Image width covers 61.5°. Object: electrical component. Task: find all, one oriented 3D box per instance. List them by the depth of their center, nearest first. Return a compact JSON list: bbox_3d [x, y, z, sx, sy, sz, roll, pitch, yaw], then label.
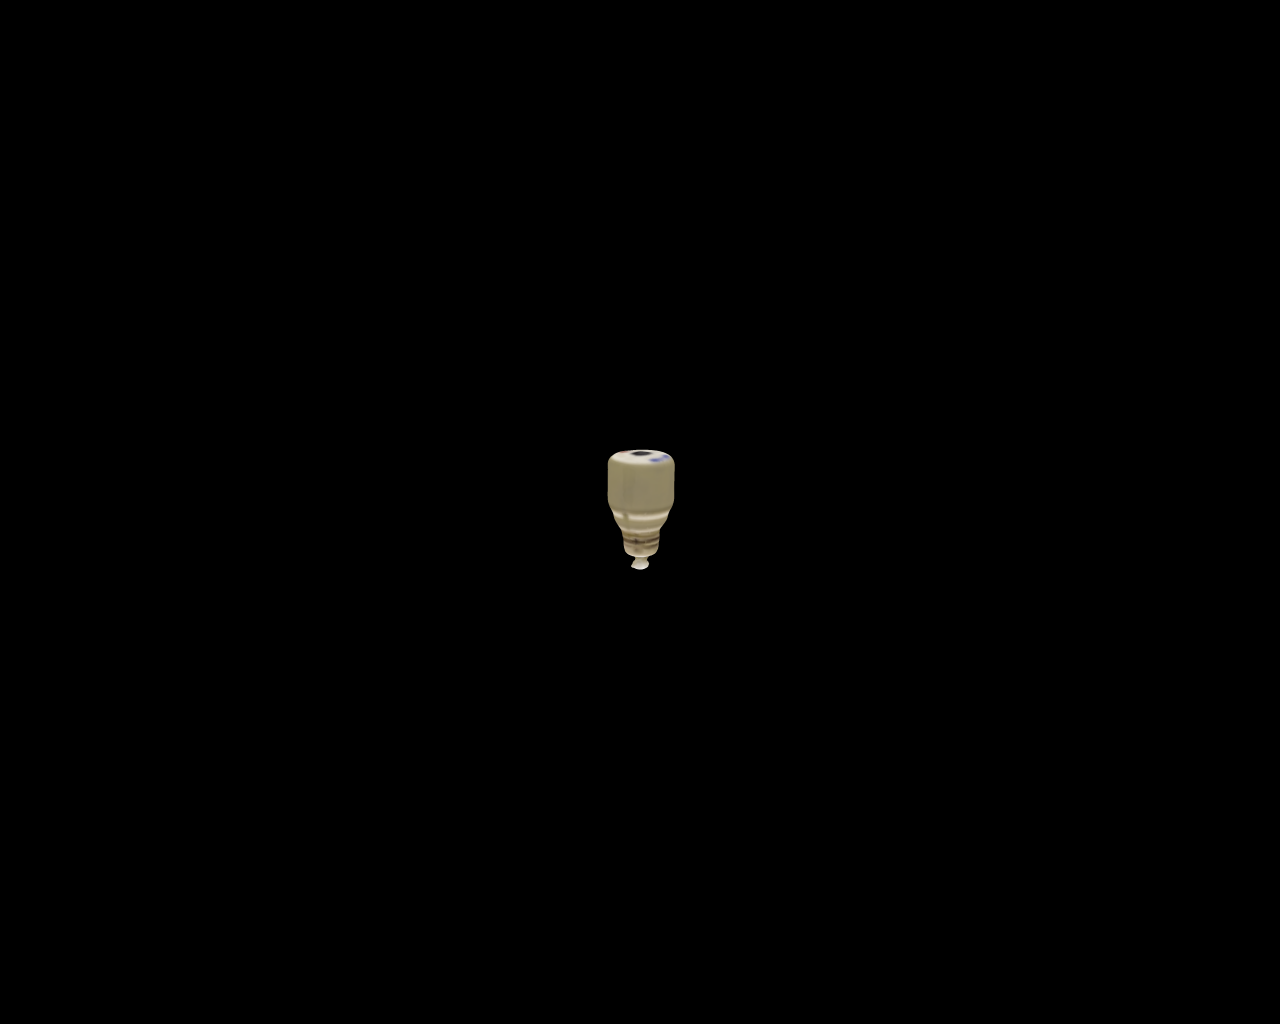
[{"bbox_3d":[0.001,-0.003,0.650,0.040,0.078,0.040,0,16,0],"label":"electrical component"}]
